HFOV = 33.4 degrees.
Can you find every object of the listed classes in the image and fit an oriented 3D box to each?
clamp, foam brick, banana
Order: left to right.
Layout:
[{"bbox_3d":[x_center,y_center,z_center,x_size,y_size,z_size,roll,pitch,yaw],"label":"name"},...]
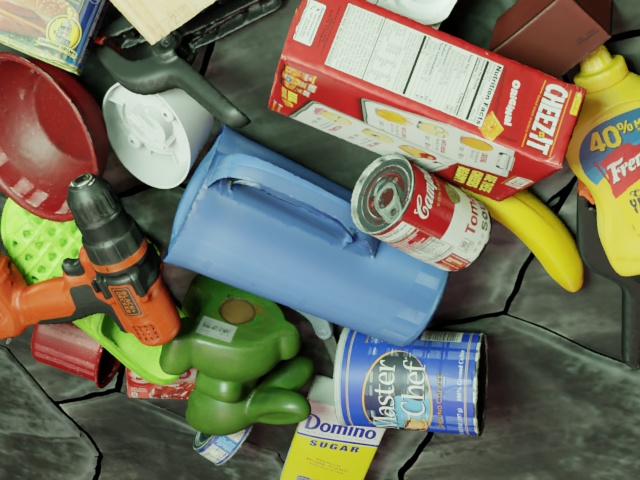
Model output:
[{"bbox_3d":[-0.110,-0.163,0.876,0.172,0.120,0.039,18,164,23],"label":"clamp"},{"bbox_3d":[0.169,-0.020,0.947,0.197,0.037,0.070,31,150,-10],"label":"banana"},{"bbox_3d":[0.175,-0.160,0.805,0.053,0.051,0.078,38,131,-19],"label":"foam brick"},{"bbox_3d":[0.286,0.025,0.944,0.210,0.036,0.165,39,122,-16],"label":"clamp"}]

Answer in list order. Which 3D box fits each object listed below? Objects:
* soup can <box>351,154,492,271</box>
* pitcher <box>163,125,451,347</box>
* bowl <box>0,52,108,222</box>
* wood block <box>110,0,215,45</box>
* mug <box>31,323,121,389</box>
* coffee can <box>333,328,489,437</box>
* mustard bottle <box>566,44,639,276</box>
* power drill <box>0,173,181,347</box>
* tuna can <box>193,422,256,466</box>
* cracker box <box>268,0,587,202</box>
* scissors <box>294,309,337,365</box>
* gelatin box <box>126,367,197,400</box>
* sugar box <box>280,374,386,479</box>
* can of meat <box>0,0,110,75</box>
[{"bbox_3d":[0.084,-0.020,0.877,0.102,0.068,0.069,25,138,-37],"label":"soup can"},{"bbox_3d":[-0.006,0.001,0.950,0.242,0.149,0.145,24,112,-10],"label":"pitcher"},{"bbox_3d":[-0.242,-0.099,0.950,0.162,0.055,0.162,20,128,27],"label":"bowl"},{"bbox_3d":[-0.152,-0.261,0.786,0.090,0.090,0.206,-26,119,33],"label":"wood block"},{"bbox_3d":[-0.257,0.098,1.139,0.081,0.093,0.117,18,153,7],"label":"mug"},{"bbox_3d":[0.093,0.140,1.065,0.140,0.102,0.103,2,131,15],"label":"coffee can"},{"bbox_3d":[0.246,-0.070,0.845,0.096,0.058,0.191,-23,109,14],"label":"mustard bottle"},{"bbox_3d":[-0.233,0.025,0.951,0.188,0.057,0.184,-4,128,22],"label":"power drill"},{"bbox_3d":[-0.106,0.209,1.200,0.033,0.086,0.086,36,131,-14],"label":"tuna can"},{"bbox_3d":[0.073,-0.109,0.818,0.213,0.072,0.164,21,172,-3],"label":"cracker box"},{"bbox_3d":[-0.015,0.083,1.097,0.096,0.016,0.202,8,128,16],"label":"scissors"},{"bbox_3d":[-0.171,0.145,1.188,0.089,0.030,0.073,3,133,-4],"label":"gelatin box"},{"bbox_3d":[0.015,0.233,1.213,0.093,0.048,0.176,17,135,1],"label":"sugar box"},{"bbox_3d":[-0.226,-0.191,0.866,0.102,0.057,0.084,22,93,-4],"label":"can of meat"}]
